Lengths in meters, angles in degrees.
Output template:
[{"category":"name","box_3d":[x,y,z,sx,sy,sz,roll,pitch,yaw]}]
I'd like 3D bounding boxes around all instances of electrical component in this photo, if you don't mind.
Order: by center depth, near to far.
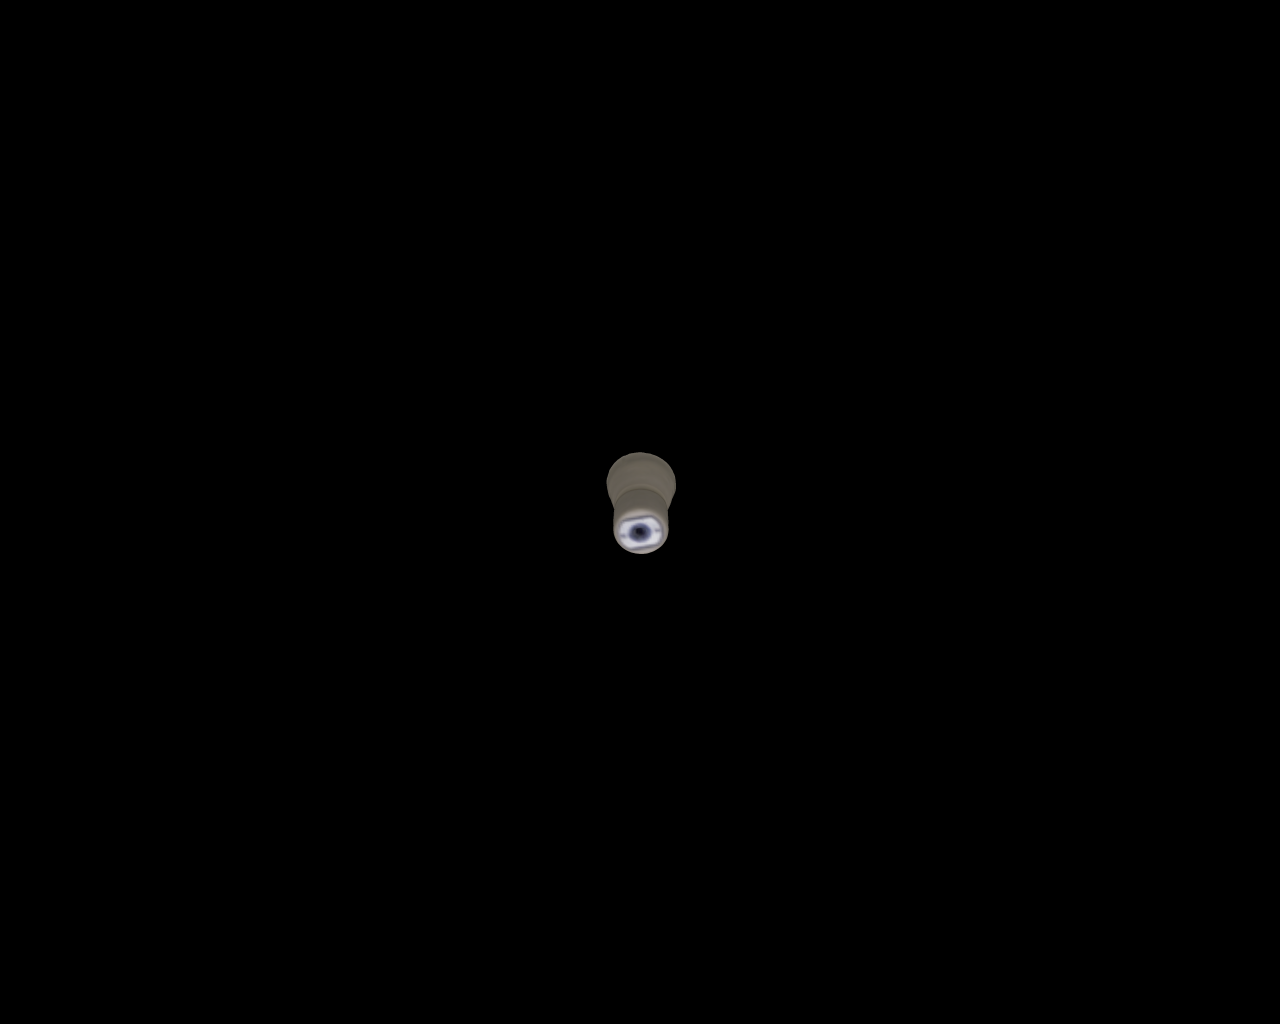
[{"category":"electrical component","box_3d":[0.001,-0.003,0.650,0.044,0.044,0.065,0,30,0]}]
